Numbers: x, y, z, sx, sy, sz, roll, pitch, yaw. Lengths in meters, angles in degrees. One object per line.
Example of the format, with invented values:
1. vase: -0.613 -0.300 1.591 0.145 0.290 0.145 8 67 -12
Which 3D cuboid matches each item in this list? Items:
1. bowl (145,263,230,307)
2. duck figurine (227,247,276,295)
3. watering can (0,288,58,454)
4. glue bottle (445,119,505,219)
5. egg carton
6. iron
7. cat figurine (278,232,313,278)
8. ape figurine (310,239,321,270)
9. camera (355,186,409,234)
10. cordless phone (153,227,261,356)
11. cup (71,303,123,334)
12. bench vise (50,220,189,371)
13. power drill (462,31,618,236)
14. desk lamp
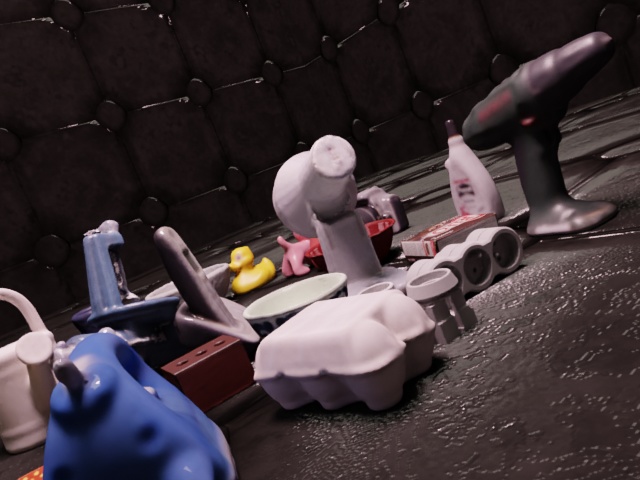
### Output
1. bowl: -0.239 0.108 1.084 0.167 0.075 0.167 -21 8 3
2. duck figurine: -0.145 0.054 1.161 0.105 0.086 0.077 -28 10 -38
3. watering can: -0.368 0.149 0.704 0.172 0.194 0.101 -18 8 24
4. glue bottle: 0.233 -0.109 0.914 0.037 0.173 0.078 -27 9 -33
5. egg carton: 0.020 0.093 0.482 0.150 0.069 0.107 -15 10 41
6. iron: -0.148 0.128 0.434 0.119 0.141 0.258 -24 8 -14
7. cat figurine: -0.033 -0.002 1.120 0.067 0.118 0.128 -13 11 47
8. ape figurine: 0.010 0.004 1.057 0.076 0.092 0.077 -25 8 -22
9. camera: 0.079 -0.040 1.139 0.142 0.101 0.137 -14 11 45
10. cordless phone: -0.146 0.062 0.725 0.094 0.185 0.147 -22 8 -4
11. cup: -0.399 0.165 1.059 0.092 0.095 0.117 -27 9 -34
12. bench vise: -0.260 0.087 0.739 0.121 0.220 0.207 -21 8 7
13. power drill: 0.278 -0.115 0.695 0.076 0.208 0.229 -26 9 -27
14. desk lamp: 0.027 -0.026 0.749 0.118 0.213 0.203 -24 8 -15
